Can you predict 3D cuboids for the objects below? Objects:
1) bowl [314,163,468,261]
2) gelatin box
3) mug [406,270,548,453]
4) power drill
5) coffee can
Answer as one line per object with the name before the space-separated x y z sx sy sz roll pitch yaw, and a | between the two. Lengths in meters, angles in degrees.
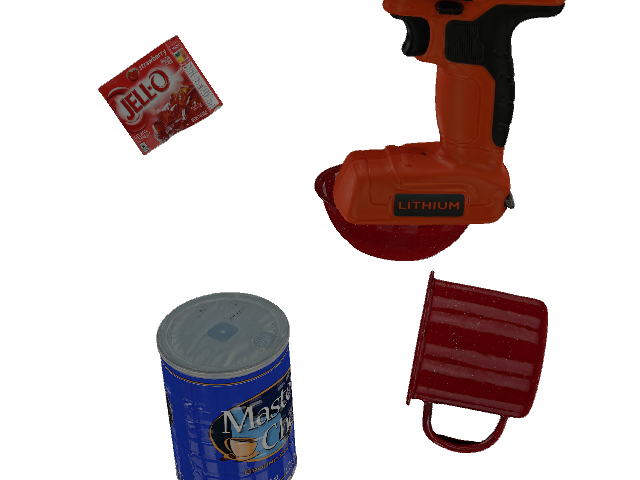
bowl | 0.072 -0.024 1.010 0.162 0.055 0.162 4 25 -2
gelatin box | -0.142 -0.127 0.942 0.089 0.073 0.030 -26 14 31
mug | 0.104 0.085 0.719 0.081 0.117 0.093 11 -12 6
power drill | 0.052 -0.098 0.598 0.184 0.188 0.057 1 36 -6
coffee can | -0.073 0.127 0.857 0.103 0.140 0.103 -2 32 1
